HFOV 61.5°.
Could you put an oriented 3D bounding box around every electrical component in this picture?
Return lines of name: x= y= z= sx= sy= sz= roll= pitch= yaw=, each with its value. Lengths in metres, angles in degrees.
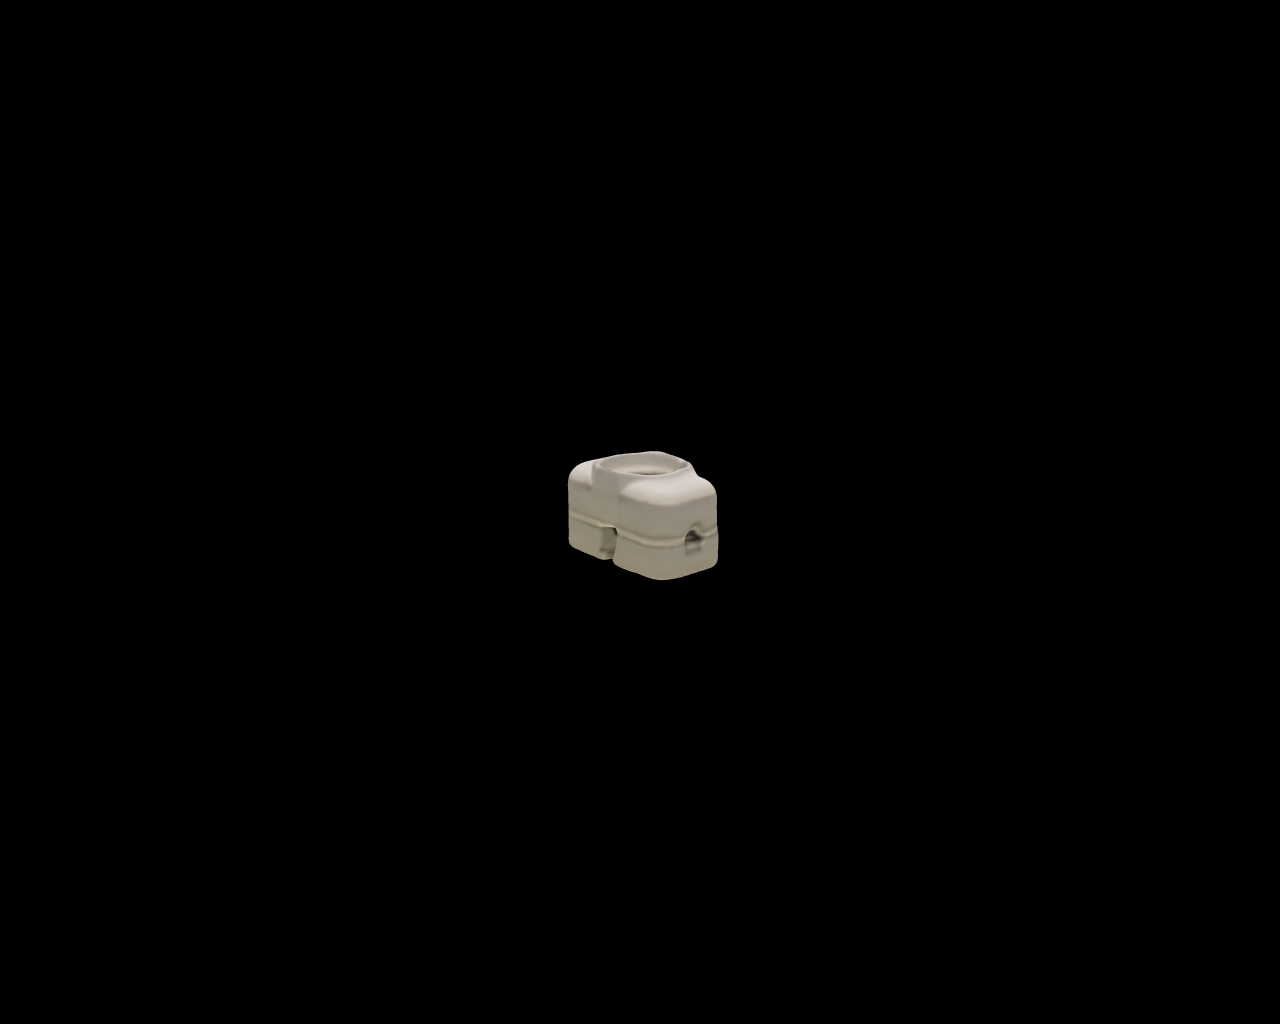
electrical component: x=0.001 y=-0.003 z=0.650 sx=0.054 sy=0.059 sz=0.095 roll=-14 pitch=22 yaw=-38
